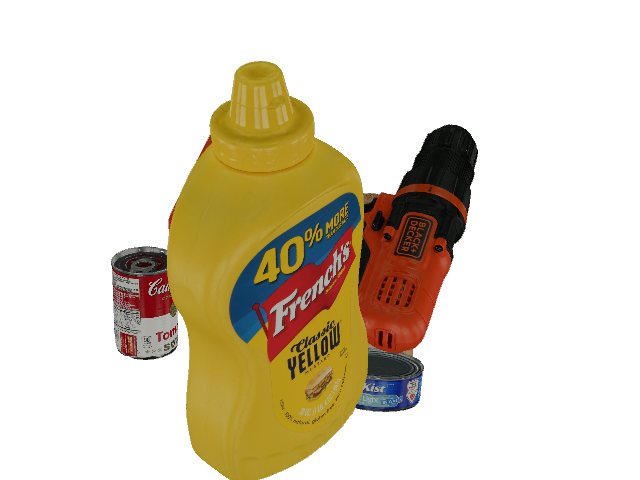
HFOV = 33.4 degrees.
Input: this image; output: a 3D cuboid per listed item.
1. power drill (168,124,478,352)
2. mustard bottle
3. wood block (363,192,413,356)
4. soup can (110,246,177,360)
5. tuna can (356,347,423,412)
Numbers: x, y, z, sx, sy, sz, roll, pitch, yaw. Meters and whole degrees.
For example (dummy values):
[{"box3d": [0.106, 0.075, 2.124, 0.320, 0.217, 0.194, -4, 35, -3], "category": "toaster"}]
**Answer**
[{"box3d": [0.005, -0.023, 0.727, 0.188, 0.184, 0.057, 12, -38, 14], "category": "power drill"}, {"box3d": [-0.021, 0.011, 0.460, 0.058, 0.192, 0.096, 30, 48, 35], "category": "mustard bottle"}, {"box3d": [0.044, 0.056, 1.182, 0.090, 0.206, 0.091, -5, 12, -33], "category": "wood block"}, {"box3d": [-0.185, 0.066, 1.128, 0.068, 0.102, 0.068, 2, 23, -1], "category": "soup can"}, {"box3d": [0.050, 0.126, 0.971, 0.086, 0.034, 0.086, 4, 11, -1], "category": "tuna can"}]
